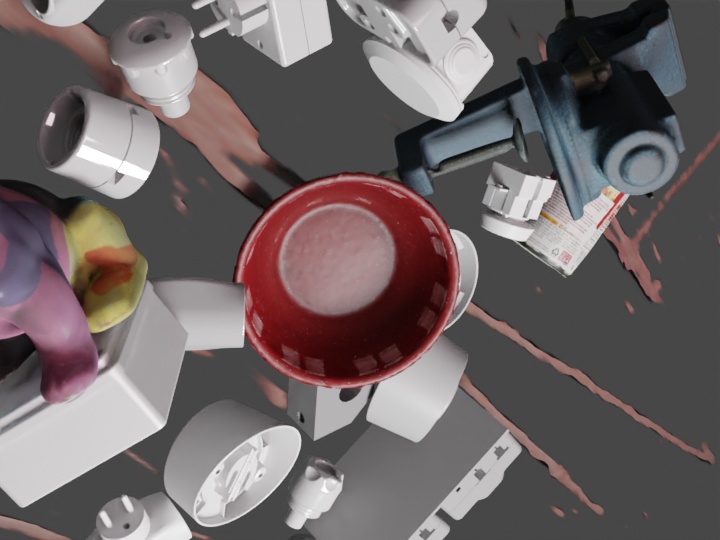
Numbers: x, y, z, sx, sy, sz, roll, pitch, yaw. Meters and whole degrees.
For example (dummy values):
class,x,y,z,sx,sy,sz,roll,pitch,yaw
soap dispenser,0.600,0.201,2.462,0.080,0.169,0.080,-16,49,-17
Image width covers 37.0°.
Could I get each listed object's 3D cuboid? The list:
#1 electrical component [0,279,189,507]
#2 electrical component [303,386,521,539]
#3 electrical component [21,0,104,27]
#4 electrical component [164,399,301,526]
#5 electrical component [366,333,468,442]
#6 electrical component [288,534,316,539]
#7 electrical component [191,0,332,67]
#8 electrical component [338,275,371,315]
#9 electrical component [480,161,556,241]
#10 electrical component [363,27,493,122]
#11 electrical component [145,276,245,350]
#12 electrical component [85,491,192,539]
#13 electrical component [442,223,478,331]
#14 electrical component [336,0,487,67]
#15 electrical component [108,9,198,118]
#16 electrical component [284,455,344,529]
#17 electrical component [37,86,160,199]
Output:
class,x,y,z,sx,sy,sz,roll,pitch,yaw
electrical component,-0.165,0.069,0.638,0.109,0.108,0.056,-30,113,13
electrical component,0.045,0.193,0.980,0.186,0.105,0.060,-47,142,-5
electrical component,-0.146,-0.168,0.527,0.044,0.077,0.079,-22,97,-28
electrical component,-0.100,0.150,0.830,0.099,0.064,0.099,-36,139,-38
electrical component,0.048,0.097,0.928,0.099,0.064,0.099,-60,-179,2
electrical component,-0.044,0.287,0.990,0.080,0.080,0.051,11,117,-49
electrical component,-0.064,-0.161,0.629,0.076,0.047,0.083,-32,139,-22
electrical component,0.000,0.000,0.830,0.040,0.040,0.078,14,109,-49
electrical component,0.130,-0.057,0.909,0.066,0.048,0.055,4,110,-47
electrical component,0.046,-0.143,0.728,0.051,0.080,0.080,-51,142,-6
electrical component,-0.118,0.033,0.727,0.077,0.043,0.079,1,167,-8
electrical component,-0.176,0.198,0.815,0.077,0.043,0.079,-33,139,-21
electrical component,0.047,0.004,0.881,0.099,0.064,0.099,-17,117,-36
electrical component,0.029,-0.177,0.669,0.059,0.095,0.053,-48,142,-4
electrical component,-0.114,-0.115,0.620,0.048,0.048,0.062,-37,147,-17
electrical component,-0.045,0.198,0.945,0.043,0.043,0.062,14,111,-49
electrical component,-0.150,-0.073,0.611,0.047,0.055,0.055,20,105,-47
